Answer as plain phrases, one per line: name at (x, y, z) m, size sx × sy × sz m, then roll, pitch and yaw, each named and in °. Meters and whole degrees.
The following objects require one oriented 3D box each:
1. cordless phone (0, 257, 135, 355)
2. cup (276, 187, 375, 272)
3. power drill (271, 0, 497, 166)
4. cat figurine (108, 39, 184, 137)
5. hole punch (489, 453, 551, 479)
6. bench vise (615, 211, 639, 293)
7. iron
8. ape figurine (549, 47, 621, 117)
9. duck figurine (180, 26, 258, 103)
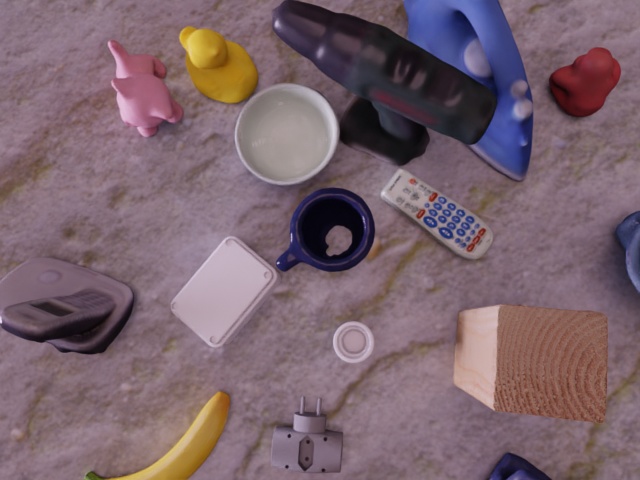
cordless phone at (-0.301, 0.069, 0.617) m, size 0.147 × 0.185 × 0.094 m, roll 17°, pitch 83°, yaw 7°
cup at (0.006, 0.002, 0.651) m, size 0.118 × 0.095 × 0.091 m, roll -36°, pitch 81°, yaw -1°
power drill at (0.065, -0.154, 0.611) m, size 0.229 × 0.208 × 0.076 m, roll 23°, pitch 84°, yaw 7°
cat figurine at (-0.214, -0.179, 0.681) m, size 0.067 × 0.118 × 0.128 m, roll -28°, pitch 81°, yaw 0°
hole punch at (0.220, 0.297, 0.595) m, size 0.108 × 0.091 × 0.101 m, roll 35°, pitch 86°, yaw 8°
bench vise at (0.394, 0.050, 0.553) m, size 0.121 × 0.220 × 0.207 m, roll -38°, pitch 81°, yaw -2°
iron at (0.190, -0.198, 0.642) m, size 0.118 × 0.141 × 0.258 m, roll -23°, pitch 81°, yaw 1°
ape figurine at (0.309, -0.189, 0.657) m, size 0.077 × 0.092 × 0.076 m, roll 9°, pitch 83°, yaw 6°
duck figurine at (-0.126, -0.219, 0.696) m, size 0.104 × 0.086 × 0.077 m, roll 38°, pitch 86°, yaw 8°
